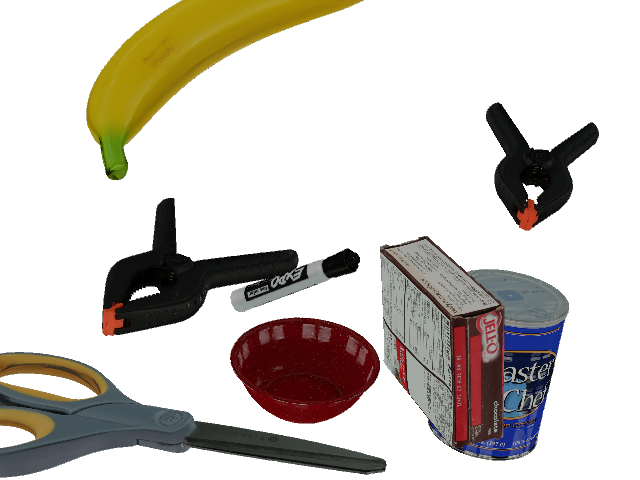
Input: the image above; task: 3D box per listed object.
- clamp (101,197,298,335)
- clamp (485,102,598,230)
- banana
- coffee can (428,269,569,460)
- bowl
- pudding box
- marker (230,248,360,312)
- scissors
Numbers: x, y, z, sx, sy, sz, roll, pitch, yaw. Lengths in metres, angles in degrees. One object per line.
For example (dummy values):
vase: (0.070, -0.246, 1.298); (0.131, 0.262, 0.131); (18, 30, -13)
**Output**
clamp: (-0.144, 0.026, 1.019); (0.165, 0.036, 0.209); (27, 36, 27)
clamp: (0.214, -0.082, 1.106); (0.120, 0.039, 0.171); (15, 45, 16)
banana: (-0.052, -0.102, 0.554); (0.070, 0.197, 0.037); (40, -24, 20)
coffee can: (0.158, 0.110, 0.960); (0.103, 0.140, 0.103); (6, 23, -3)
bowl: (-0.017, 0.149, 1.158); (0.162, 0.055, 0.162); (3, 29, -2)
pudding box: (0.074, 0.060, 0.658); (0.039, 0.090, 0.114); (-11, 25, -18)
marker: (-0.020, 0.032, 0.838); (0.121, 0.020, 0.020); (-21, -12, 32)
scissors: (-0.082, 0.089, 0.462); (0.202, 0.016, 0.096); (14, 27, 26)
